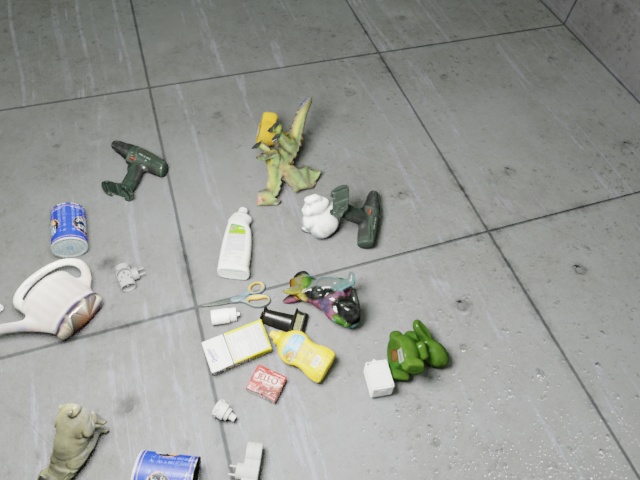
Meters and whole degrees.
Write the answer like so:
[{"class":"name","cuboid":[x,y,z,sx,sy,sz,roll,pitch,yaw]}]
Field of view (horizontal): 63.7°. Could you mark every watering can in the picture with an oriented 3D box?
[{"class":"watering can","cuboid":[-0.763,0.199,1.427,0.225,0.101,0.354,29,56,13]}]

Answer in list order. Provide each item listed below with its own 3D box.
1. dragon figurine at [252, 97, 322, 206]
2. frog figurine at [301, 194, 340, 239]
[{"class":"dragon figurine","cuboid":[-0.092,-0.284,1.790,0.415,0.239,0.122,-49,27,-17]},{"class":"frog figurine","cuboid":[0.005,-0.084,1.662,0.138,0.156,0.125,-20,61,-18]}]
